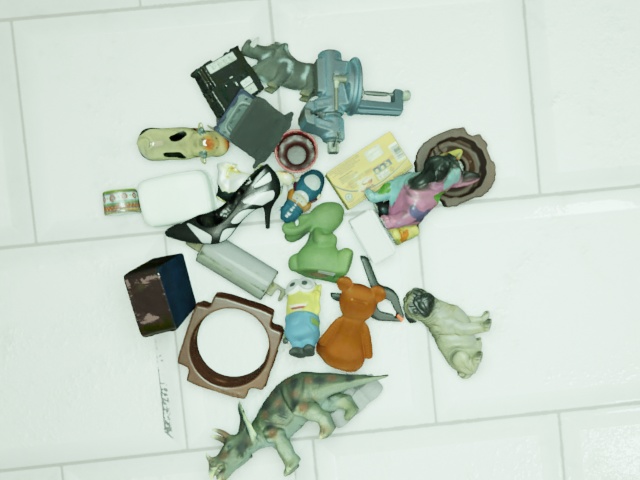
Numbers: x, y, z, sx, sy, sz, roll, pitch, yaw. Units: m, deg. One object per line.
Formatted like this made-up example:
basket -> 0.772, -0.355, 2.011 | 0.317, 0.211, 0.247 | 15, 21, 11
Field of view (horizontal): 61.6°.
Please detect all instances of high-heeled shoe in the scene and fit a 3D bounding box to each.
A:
high-heeled shoe -> -0.203, -0.076, 1.108 | 0.249, 0.086, 0.145 | -8, 115, -9

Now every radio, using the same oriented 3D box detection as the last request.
radio -> -0.320, 0.106, 1.100 | 0.073, 0.229, 0.131 | -13, 97, 0

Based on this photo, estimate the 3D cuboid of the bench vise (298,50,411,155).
bench vise -> 0.078, -0.285, 1.123 | 0.241, 0.129, 0.223 | -1, 73, -15

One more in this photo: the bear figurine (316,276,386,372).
bear figurine -> 0.065, 0.177, 1.158 | 0.120, 0.132, 0.195 | 12, 90, -2

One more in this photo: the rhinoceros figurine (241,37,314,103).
rhinoceros figurine -> -0.083, -0.374, 1.169 | 0.190, 0.073, 0.112 | 22, 92, -2

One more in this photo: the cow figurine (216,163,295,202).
cow figurine -> -0.142, -0.117, 1.177 | 0.167, 0.068, 0.098 | 8, 97, 2

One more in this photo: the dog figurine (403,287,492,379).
dog figurine -> 0.266, 0.206, 1.192 | 0.191, 0.121, 0.172 | 14, 88, 12

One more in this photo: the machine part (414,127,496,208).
machine part -> 0.296, -0.159, 1.193 | 0.179, 0.056, 0.179 | 0, 92, 0

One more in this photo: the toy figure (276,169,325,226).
toy figure -> -0.040, -0.094, 1.148 | 0.064, 0.154, 0.057 | 17, 136, 16

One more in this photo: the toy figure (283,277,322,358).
toy figure -> -0.038, 0.164, 1.145 | 0.082, 0.089, 0.180 | 3, 56, -9

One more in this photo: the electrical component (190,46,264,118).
electrical component -> -0.189, -0.322, 1.136 | 0.115, 0.058, 0.134 | -37, 106, -23

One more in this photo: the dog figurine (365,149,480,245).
dog figurine -> 0.219, -0.095, 1.119 | 0.219, 0.191, 0.108 | -29, 61, 9

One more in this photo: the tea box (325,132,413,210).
tea box -> 0.106, -0.150, 1.182 | 0.170, 0.068, 0.098 | -32, 92, 1

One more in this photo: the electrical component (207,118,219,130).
electrical component -> -0.205, -0.274, 1.182 | 0.078, 0.045, 0.102 | 5, 91, 0

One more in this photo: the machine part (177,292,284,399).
machine part -> -0.192, 0.227, 1.176 | 0.201, 0.087, 0.201 | 18, 91, -3

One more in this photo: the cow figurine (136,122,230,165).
cow figurine -> -0.289, -0.205, 1.139 | 0.195, 0.127, 0.085 | -1, 102, 0

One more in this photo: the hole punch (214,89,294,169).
hole punch -> -0.139, -0.232, 1.098 | 0.092, 0.115, 0.142 | 33, 90, 42

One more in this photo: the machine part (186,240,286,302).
machine part -> -0.181, 0.056, 1.176 | 0.243, 0.079, 0.079 | 31, 91, -2

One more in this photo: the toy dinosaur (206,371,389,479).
toy dinosaur -> -0.058, 0.363, 1.150 | 0.405, 0.131, 0.192 | -42, 73, -3

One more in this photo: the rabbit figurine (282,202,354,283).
rabbit figurine -> -0.002, -0.004, 1.177 | 0.159, 0.121, 0.170 | 8, 71, 3
